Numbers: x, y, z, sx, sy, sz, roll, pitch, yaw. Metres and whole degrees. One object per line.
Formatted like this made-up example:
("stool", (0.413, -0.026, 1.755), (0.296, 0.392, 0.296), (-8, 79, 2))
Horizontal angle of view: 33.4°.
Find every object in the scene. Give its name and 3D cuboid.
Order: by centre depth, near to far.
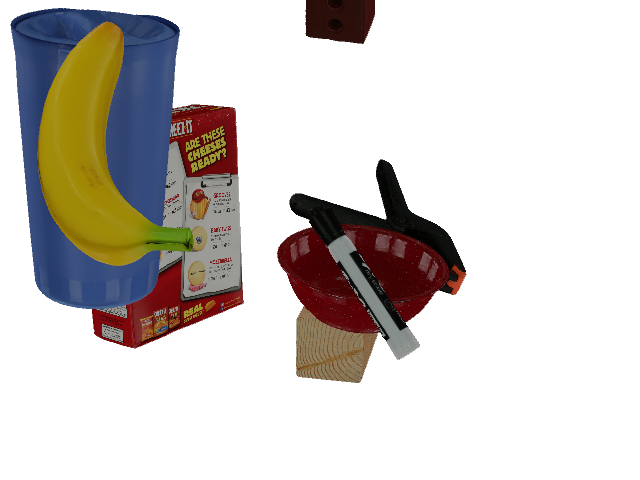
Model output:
("banana", (-0.125, -0.050, 0.599), (0.069, 0.198, 0.037), (-17, -39, -10))
("marker", (0.029, 0.027, 0.741), (0.020, 0.121, 0.020), (-31, -11, -7))
("pitcher", (-0.190, -0.065, 0.894), (0.145, 0.243, 0.148), (25, 30, 38))
("foam brick", (0.018, -0.213, 0.900), (0.053, 0.078, 0.051), (9, 46, 10))
("bowl", (0.038, 0.042, 1.005), (0.162, 0.055, 0.162), (5, 24, -2))
("cracker box", (-0.158, -0.019, 1.073), (0.072, 0.214, 0.163), (10, 19, 36))
("clamp", (0.076, -0.011, 1.217), (0.164, 0.036, 0.210), (-18, 51, -35))
("wood block", (0.031, 0.111, 1.495), (0.091, 0.090, 0.206), (4, 20, 10))
